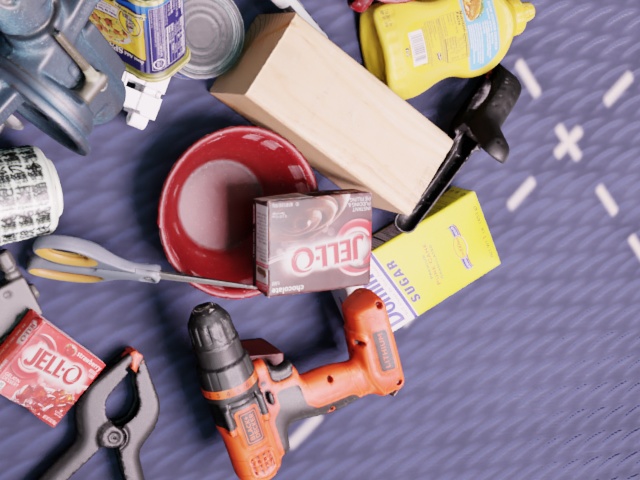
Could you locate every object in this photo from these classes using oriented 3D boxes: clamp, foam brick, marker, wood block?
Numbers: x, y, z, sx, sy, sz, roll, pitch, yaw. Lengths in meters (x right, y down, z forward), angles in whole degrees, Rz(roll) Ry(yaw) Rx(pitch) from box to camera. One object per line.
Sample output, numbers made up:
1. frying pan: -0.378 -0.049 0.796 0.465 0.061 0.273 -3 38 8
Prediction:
1. clamp: 0.158 -0.110 1.054 0.036 0.165 0.209 38 58 -11
2. clamp: -0.188 0.189 0.998 0.120 0.039 0.171 27 87 -29
3. foam brick: -0.070 0.141 1.040 0.051 0.053 0.078 -2 100 -27
4. marker: -0.012 -0.199 0.993 0.020 0.020 0.121 -59 146 -6
5. wood block: 0.013 -0.117 1.009 0.205 0.091 0.090 35 83 -28

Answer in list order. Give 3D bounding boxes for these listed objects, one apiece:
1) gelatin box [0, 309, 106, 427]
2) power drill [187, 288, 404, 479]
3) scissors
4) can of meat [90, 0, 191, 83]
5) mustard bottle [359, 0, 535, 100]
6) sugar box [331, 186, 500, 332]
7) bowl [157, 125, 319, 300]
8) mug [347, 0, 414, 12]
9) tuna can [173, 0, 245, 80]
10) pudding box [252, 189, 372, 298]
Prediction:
1. gelatin box: -0.245 0.115 0.946 0.073 0.030 0.089 -51 136 -10
2. power drill: -0.022 0.114 0.997 0.187 0.057 0.184 -23 114 -19
3. scissors: -0.159 0.021 0.921 0.202 0.096 0.016 2 68 5
4. can of meat: -0.158 -0.193 0.885 0.057 0.102 0.084 -46 158 -32
5. mustard bottle: 0.135 -0.208 1.071 0.191 0.058 0.096 -20 108 -22
6. sugar box: 0.096 0.026 1.105 0.176 0.048 0.093 -32 113 -19
7. bowl: -0.083 -0.029 0.998 0.161 0.055 0.162 -6 103 -26
8. mug: 0.061 -0.268 1.001 0.093 0.081 0.117 23 114 -18
9. tuna can: -0.112 -0.188 0.965 0.086 0.034 0.086 -5 102 -26
10. pudding box: -0.007 0.001 0.988 0.113 0.039 0.090 -5 102 -27
